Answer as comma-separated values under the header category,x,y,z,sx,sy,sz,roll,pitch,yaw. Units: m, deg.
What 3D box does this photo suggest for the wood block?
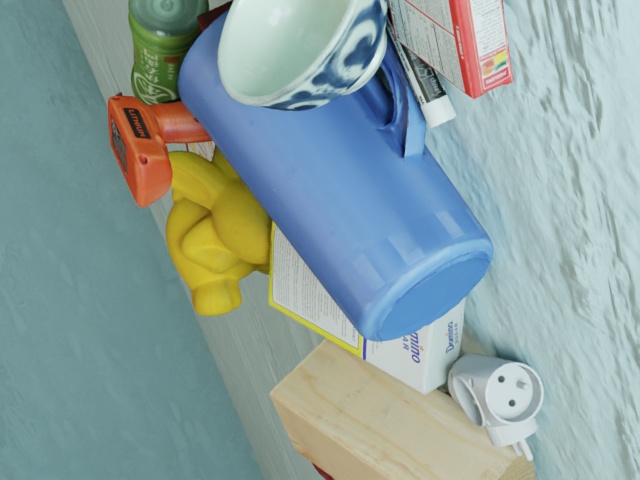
category,x,y,z,sx,sy,sz,roll,pitch,yaw
wood block,0.068,0.171,0.881,0.206,0.090,0.091,29,152,38

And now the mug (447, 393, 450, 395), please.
category,x,y,z,sx,sy,sz,roll,pitch,yaw
mug,0.106,0.206,0.964,0.117,0.081,0.093,54,164,40

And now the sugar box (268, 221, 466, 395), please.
category,x,y,z,sx,sy,sz,roll,pitch,yaw
sugar box,0.034,0.041,0.847,0.176,0.048,0.093,26,125,36

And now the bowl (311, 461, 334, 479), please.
category,x,y,z,sx,sy,sz,roll,pitch,yaw
bowl,0.073,0.234,1.116,0.162,0.055,0.162,20,150,12

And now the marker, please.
category,x,y,z,sx,sy,sz,roll,pitch,yaw
marker,0.053,-0.129,0.667,0.121,0.020,0.020,65,168,-4

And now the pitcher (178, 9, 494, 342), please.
category,x,y,z,sx,sy,sz,roll,pitch,yaw
pitcher,0.016,-0.059,0.743,0.243,0.145,0.149,55,177,23

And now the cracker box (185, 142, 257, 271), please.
category,x,y,z,sx,sy,sz,roll,pitch,yaw
cracker box,-0.092,-0.096,1.184,0.214,0.072,0.164,-127,23,-45

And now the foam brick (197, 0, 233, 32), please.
category,x,y,z,sx,sy,sz,roll,pitch,yaw
foam brick,-0.057,-0.171,0.904,0.051,0.078,0.053,55,165,33

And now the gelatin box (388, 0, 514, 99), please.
category,x,y,z,sx,sy,sz,roll,pitch,yaw
gelatin box,0.067,-0.129,0.581,0.089,0.030,0.073,51,164,48

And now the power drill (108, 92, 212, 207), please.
category,x,y,z,sx,sy,sz,roll,pitch,yaw
power drill,-0.074,-0.083,0.902,0.184,0.187,0.057,-124,30,-43
